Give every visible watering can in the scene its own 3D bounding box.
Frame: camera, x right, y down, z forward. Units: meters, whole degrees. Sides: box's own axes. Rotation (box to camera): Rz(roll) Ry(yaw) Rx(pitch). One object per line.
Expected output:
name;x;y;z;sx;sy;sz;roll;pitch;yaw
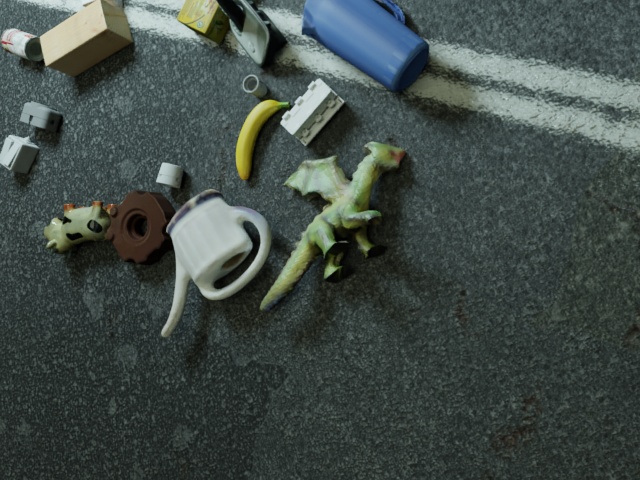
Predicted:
watering can;-0.260;0.038;1.110;0.345;0.103;0.227;-38;72;13

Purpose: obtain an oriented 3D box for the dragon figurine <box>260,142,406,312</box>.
dragon figurine;0.003;-0.052;1.036;0.407;0.120;0.248;-32;57;14
